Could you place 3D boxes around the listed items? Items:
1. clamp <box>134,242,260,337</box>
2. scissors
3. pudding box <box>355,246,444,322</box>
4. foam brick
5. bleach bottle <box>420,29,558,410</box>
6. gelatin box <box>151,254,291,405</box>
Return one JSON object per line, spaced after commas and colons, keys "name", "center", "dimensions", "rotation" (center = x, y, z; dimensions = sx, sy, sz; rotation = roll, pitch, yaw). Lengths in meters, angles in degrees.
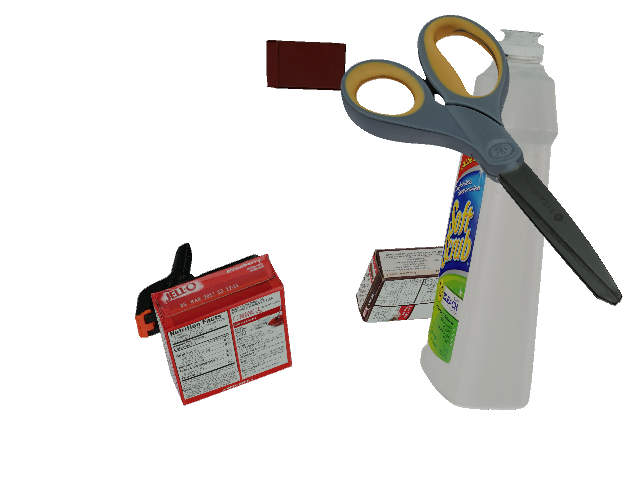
{"name": "clamp", "center": [-0.145, 0.055, 1.223], "dimensions": [0.120, 0.039, 0.171], "rotation": [-2, 31, 26]}
{"name": "scissors", "center": [0.066, -0.039, 0.509], "dimensions": [0.096, 0.202, 0.016], "rotation": [-12, -42, 3]}
{"name": "pudding box", "center": [0.101, 0.044, 1.078], "dimensions": [0.113, 0.039, 0.090], "rotation": [-4, -33, -15]}
{"name": "foam brick", "center": [-0.016, -0.190, 1.161], "dimensions": [0.078, 0.051, 0.053], "rotation": [0, 11, -16]}
{"name": "bleach bottle", "center": [0.120, -0.017, 0.733], "dimensions": [0.068, 0.251, 0.102], "rotation": [3, 13, -8]}
{"name": "gelatin box", "center": [-0.058, 0.054, 0.638], "dimensions": [0.073, 0.030, 0.089], "rotation": [-19, -37, -12]}
